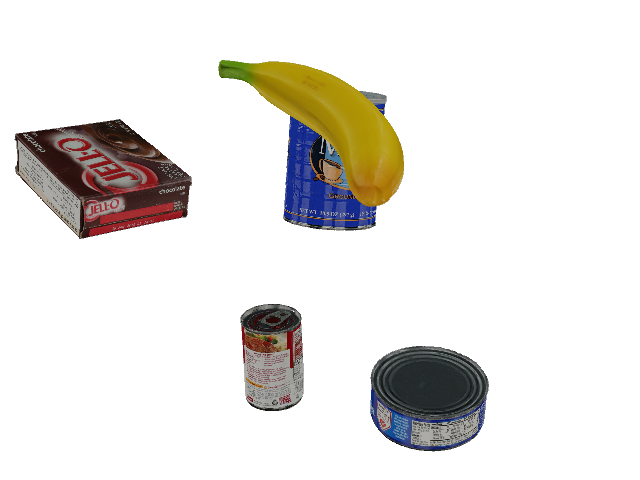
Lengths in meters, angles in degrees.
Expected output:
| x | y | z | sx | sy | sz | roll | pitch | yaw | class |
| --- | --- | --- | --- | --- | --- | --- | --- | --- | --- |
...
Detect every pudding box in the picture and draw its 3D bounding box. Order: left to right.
| x | y | z | sx | sy | sz | roll | pitch | yaw | class |
| --- | --- | --- | --- | --- | --- | --- | --- | --- | --- |
| -0.163 | -0.048 | 0.794 | 0.089 | 0.039 | 0.114 | -13 | 34 | -37 | pudding box |

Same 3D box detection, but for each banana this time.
| x | y | z | sx | sy | sz | roll | pitch | yaw | class |
| --- | --- | --- | --- | --- | --- | --- | --- | --- | --- |
| 0.007 | -0.071 | 0.667 | 0.069 | 0.037 | 0.198 | -17 | 35 | -24 | banana |

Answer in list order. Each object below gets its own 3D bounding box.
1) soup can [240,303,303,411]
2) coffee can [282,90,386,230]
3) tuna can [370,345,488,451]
| x | y | z | sx | sy | sz | roll | pitch | yaw | class |
| --- | --- | --- | --- | --- | --- | --- | --- | --- | --- |
| -0.053 | 0.132 | 1.201 | 0.068 | 0.102 | 0.068 | -1 | 24 | 0 | soup can |
| 0.015 | -0.090 | 1.149 | 0.103 | 0.140 | 0.103 | 4 | 12 | -1 | coffee can |
| 0.079 | 0.115 | 0.784 | 0.086 | 0.034 | 0.086 | 0 | 30 | 0 | tuna can |
